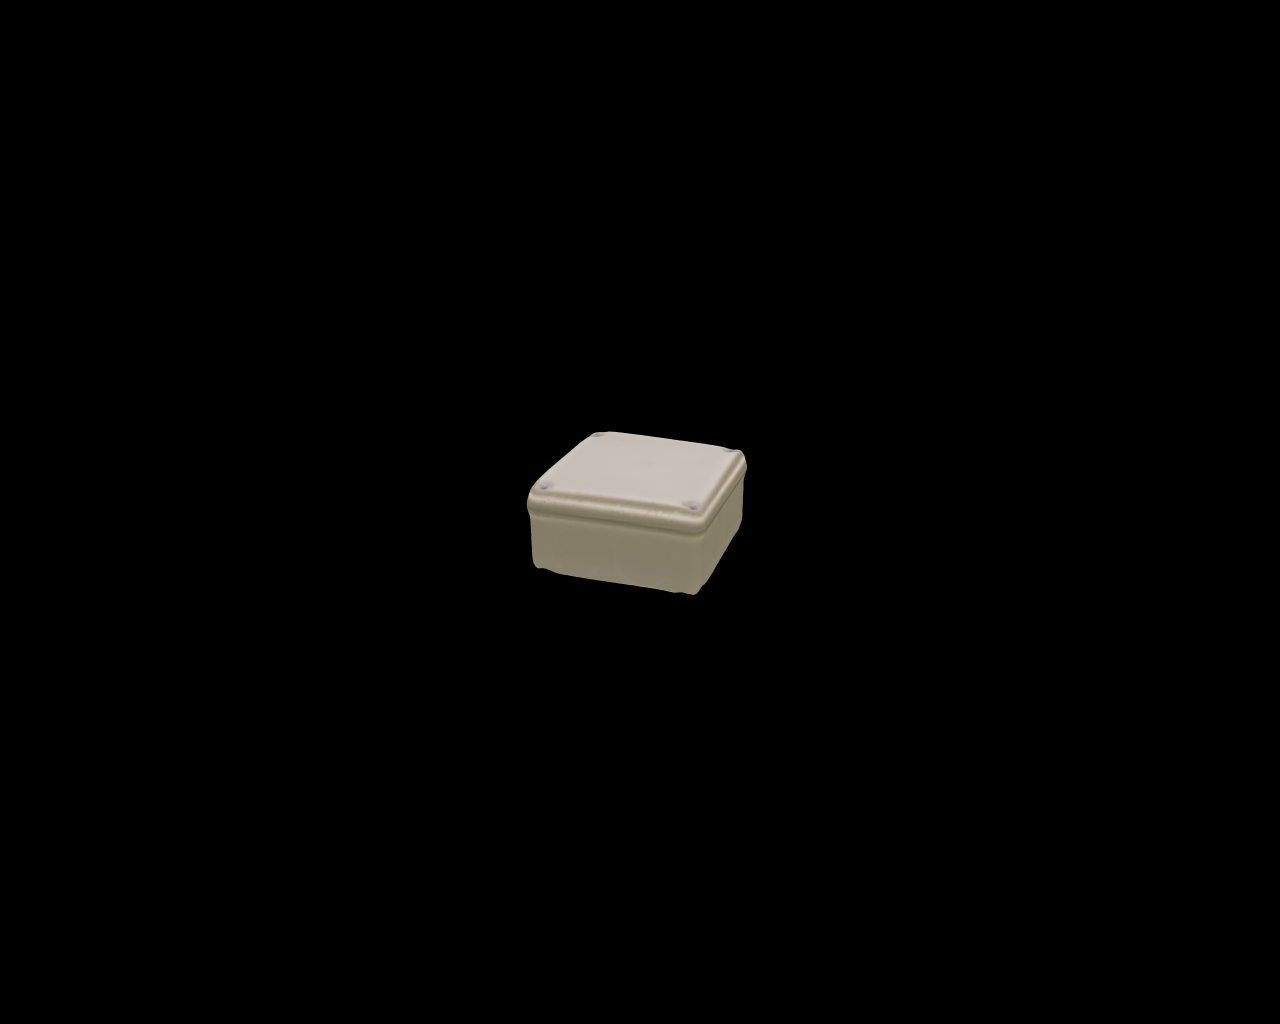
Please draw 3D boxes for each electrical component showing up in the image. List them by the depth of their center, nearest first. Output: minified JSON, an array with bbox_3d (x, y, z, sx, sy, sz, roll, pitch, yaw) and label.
[{"bbox_3d":[0.001,-0.003,0.650,0.109,0.056,0.109,8,26,18],"label":"electrical component"}]
